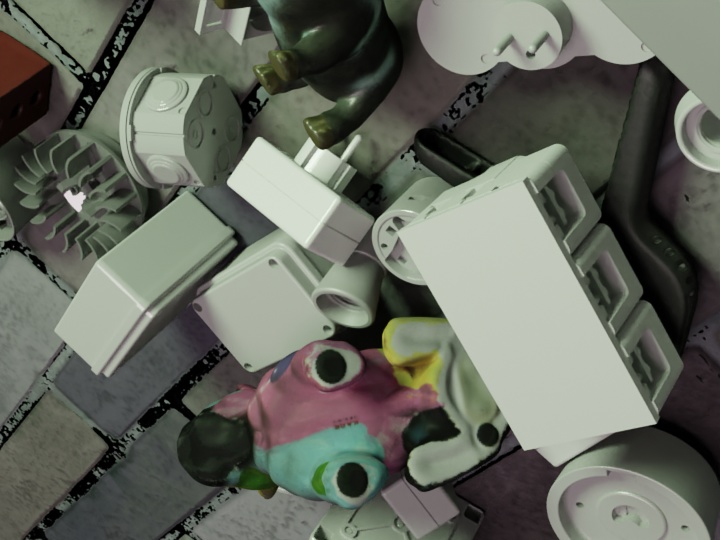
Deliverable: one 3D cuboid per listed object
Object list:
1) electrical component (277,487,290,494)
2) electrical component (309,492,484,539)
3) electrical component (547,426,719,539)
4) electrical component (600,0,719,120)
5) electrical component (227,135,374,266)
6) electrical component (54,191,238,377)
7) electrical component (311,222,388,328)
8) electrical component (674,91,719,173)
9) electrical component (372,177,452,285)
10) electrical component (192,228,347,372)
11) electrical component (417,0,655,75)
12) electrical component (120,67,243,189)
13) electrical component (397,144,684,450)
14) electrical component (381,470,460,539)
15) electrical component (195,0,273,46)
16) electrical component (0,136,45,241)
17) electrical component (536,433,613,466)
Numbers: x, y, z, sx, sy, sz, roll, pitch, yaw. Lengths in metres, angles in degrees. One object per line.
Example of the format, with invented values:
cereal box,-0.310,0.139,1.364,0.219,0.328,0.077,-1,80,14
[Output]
electrical component,-0.052,0.139,0.862,0.095,0.059,0.053,3,125,31
electrical component,0.025,0.212,0.835,0.109,0.108,0.056,29,133,11
electrical component,0.186,0.151,0.715,0.108,0.060,0.108,18,132,21
electrical component,0.157,-0.138,0.470,0.109,0.108,0.056,44,138,-4
electrical component,-0.028,-0.059,0.689,0.083,0.047,0.075,39,96,32
electrical component,-0.158,0.011,0.795,0.056,0.108,0.108,44,136,-1
electrical component,0.000,0.000,0.712,0.044,0.065,0.044,18,150,11
electrical component,0.185,-0.079,0.535,0.048,0.055,0.066,40,136,0
electrical component,0.042,-0.026,0.677,0.055,0.047,0.055,18,132,21
electrical component,-0.057,0.018,0.770,0.113,0.057,0.078,-27,107,44
electrical component,0.091,-0.126,0.546,0.138,0.073,0.052,2,125,32
electrical component,-0.117,-0.092,0.707,0.051,0.080,0.080,7,127,23
electrical component,0.104,0.016,0.604,0.089,0.062,0.150,-21,104,41
electrical component,0.056,0.142,0.791,0.076,0.083,0.047,-35,104,6
electrical component,-0.064,-0.169,0.619,0.063,0.081,0.042,49,140,23
electrical component,-0.302,-0.070,0.856,0.099,0.064,0.099,18,132,21
electrical component,0.132,0.073,0.698,0.076,0.047,0.083,42,136,-2
